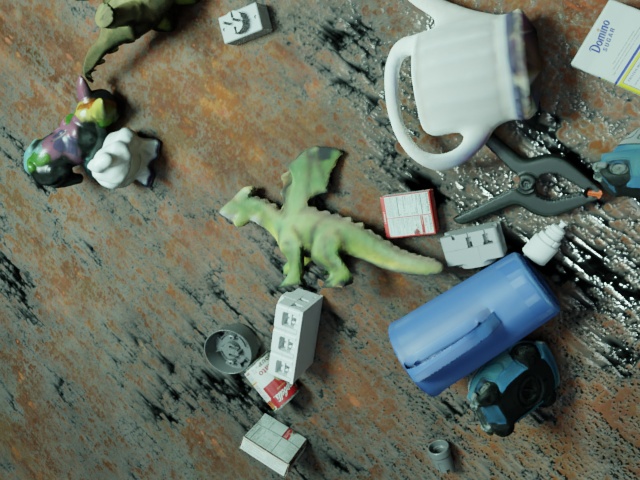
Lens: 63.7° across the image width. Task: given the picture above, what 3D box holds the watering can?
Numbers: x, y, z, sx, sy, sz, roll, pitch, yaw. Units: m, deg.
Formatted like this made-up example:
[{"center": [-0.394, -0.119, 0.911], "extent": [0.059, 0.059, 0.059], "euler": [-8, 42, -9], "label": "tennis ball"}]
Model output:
[{"center": [0.197, -0.279, 0.752], "extent": [0.224, 0.104, 0.348], "euler": [-6, 90, 26], "label": "watering can"}]

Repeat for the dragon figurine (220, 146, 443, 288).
[{"center": [0.003, -0.045, 0.902], "extent": [0.409, 0.123, 0.242], "euler": [-6, 92, 26], "label": "dragon figurine"}]

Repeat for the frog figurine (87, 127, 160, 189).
[{"center": [-0.413, -0.160, 1.036], "extent": [0.123, 0.161, 0.135], "euler": [49, 118, 9], "label": "frog figurine"}]
